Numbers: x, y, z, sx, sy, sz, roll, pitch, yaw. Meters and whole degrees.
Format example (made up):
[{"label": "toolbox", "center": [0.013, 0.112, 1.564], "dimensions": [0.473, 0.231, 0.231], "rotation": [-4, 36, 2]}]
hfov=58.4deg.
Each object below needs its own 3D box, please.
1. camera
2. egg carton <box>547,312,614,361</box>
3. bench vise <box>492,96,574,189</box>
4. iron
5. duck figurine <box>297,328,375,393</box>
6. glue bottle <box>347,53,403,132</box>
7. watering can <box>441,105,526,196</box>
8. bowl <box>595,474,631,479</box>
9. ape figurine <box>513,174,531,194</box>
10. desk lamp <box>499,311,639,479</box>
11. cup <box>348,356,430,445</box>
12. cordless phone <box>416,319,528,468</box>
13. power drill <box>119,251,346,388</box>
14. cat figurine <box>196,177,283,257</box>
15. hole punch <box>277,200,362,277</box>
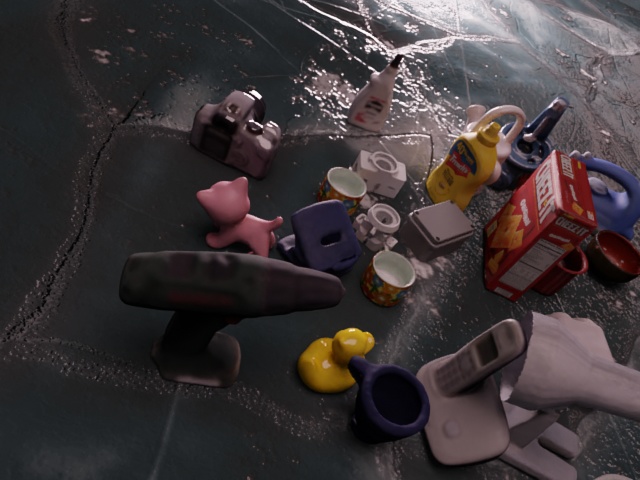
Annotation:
[{"label": "camera", "center": [-0.125, -0.199, 0.968], "dimensions": [0.143, 0.100, 0.137], "rotation": [27, 45, -3]}, {"label": "egg carton", "center": [0.412, 0.188, 0.925], "dimensions": [0.107, 0.069, 0.150], "rotation": [14, 47, -16]}, {"label": "bench vise", "center": [0.441, -0.229, 1.197], "dimensions": [0.121, 0.219, 0.207], "rotation": [27, 45, -3]}, {"label": "iron", "center": [0.587, -0.117, 1.228], "dimensions": [0.258, 0.141, 0.119], "rotation": [34, 45, 4]}, {"label": "duck figurine", "center": [0.026, 0.150, 0.751], "dimensions": [0.105, 0.086, 0.077], "rotation": [-12, 58, -34]}, {"label": "glue bottle", "center": [0.118, -0.293, 1.121], "dimensions": [0.078, 0.173, 0.037], "rotation": [13, 47, -16]}, {"label": "watering can", "center": [0.318, -0.191, 1.119], "dimensions": [0.101, 0.194, 0.172], "rotation": [-12, 58, -34]}, {"label": "bowl", "center": [0.381, 0.393, 0.727], "dimensions": [0.168, 0.074, 0.167], "rotation": [14, 47, -15]}, {"label": "ape figurine", "center": [0.462, -0.119, 1.202], "dimensions": [0.076, 0.092, 0.077], "rotation": [-14, 59, -35]}, {"label": "desk lamp", "center": [0.309, 0.210, 0.752], "dimensions": [0.203, 0.213, 0.118], "rotation": [29, 45, -1]}, {"label": "cup", "center": [0.067, 0.206, 0.716], "dimensions": [0.117, 0.095, 0.092], "rotation": [44, 46, 13]}, {"label": "cordless phone", "center": [0.206, 0.196, 0.732], "dimensions": [0.094, 0.185, 0.147], "rotation": [6, 49, -22]}, {"label": "power drill", "center": [-0.111, 0.086, 0.650], "dimensions": [0.230, 0.208, 0.075], "rotation": [12, 47, -17]}, {"label": "cat figurine", "center": [-0.115, -0.035, 0.819], "dimensions": [0.128, 0.117, 0.067], "rotation": [23, 45, -7]}, {"label": "hole punch", "center": [0.008, 0.003, 0.866], "dimensions": [0.109, 0.091, 0.101], "rotation": [-21, 63, -38]}]
